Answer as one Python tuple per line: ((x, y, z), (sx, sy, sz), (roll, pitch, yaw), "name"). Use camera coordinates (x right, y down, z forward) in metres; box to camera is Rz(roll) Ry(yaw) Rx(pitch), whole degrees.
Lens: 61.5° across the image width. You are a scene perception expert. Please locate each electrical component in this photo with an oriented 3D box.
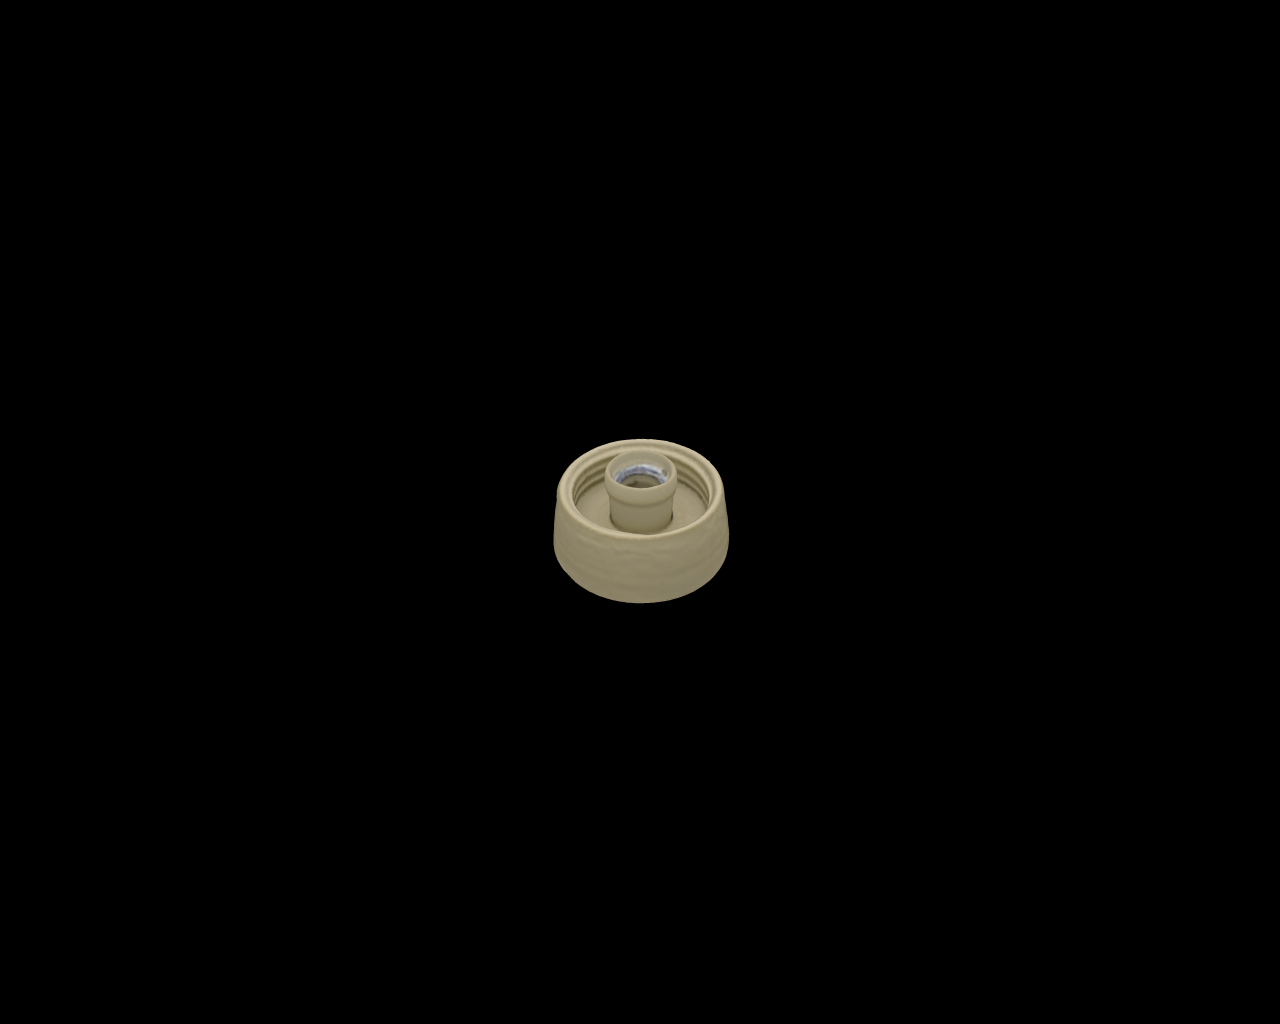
((0.001, -0.003, 0.650), (0.108, 0.060, 0.108), (0, 39, 0), "electrical component")
